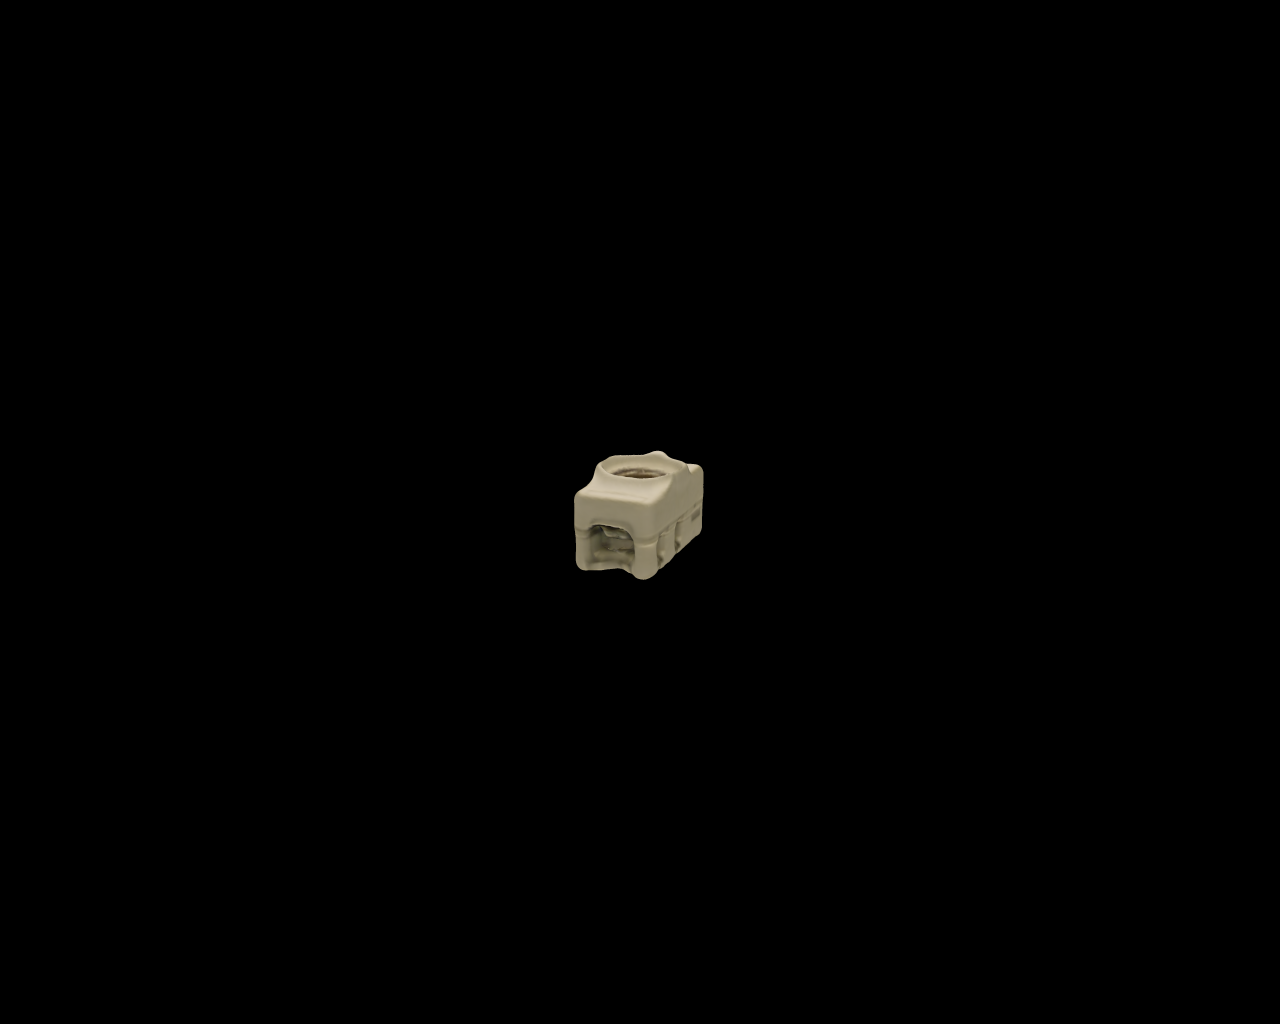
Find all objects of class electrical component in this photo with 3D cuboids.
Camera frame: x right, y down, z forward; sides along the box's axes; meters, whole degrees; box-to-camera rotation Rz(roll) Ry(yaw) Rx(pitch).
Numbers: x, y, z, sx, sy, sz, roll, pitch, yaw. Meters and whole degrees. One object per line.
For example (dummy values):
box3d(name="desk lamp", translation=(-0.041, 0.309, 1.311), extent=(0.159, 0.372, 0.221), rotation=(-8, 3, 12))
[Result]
box3d(name="electrical component", translation=(0.001, -0.003, 0.650), extent=(0.050, 0.055, 0.090), rotation=(8, 20, 22))
